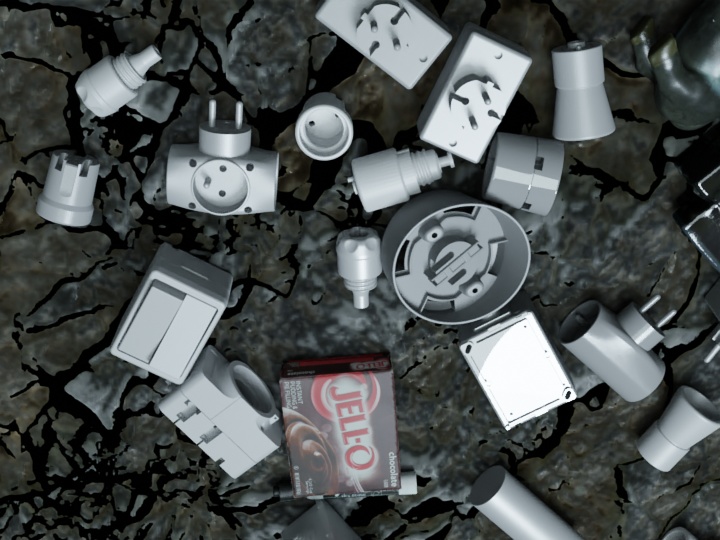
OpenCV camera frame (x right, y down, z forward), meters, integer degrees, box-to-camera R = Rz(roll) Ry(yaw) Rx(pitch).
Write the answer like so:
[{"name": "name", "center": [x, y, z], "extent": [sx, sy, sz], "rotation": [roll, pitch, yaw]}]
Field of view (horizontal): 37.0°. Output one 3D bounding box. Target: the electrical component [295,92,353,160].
[{"name": "electrical component", "center": [-0.025, -0.103, 0.762], "extent": [0.040, 0.046, 0.040], "rotation": [0, 114, -1]}]

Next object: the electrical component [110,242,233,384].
[{"name": "electrical component", "center": [-0.146, 0.040, 0.816], "extent": [0.062, 0.061, 0.096], "rotation": [27, 111, -12]}]

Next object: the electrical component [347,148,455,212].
[{"name": "electrical component", "center": [0.030, -0.070, 0.781], "extent": [0.078, 0.040, 0.040], "rotation": [-16, 113, 6]}]

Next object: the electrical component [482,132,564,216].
[{"name": "electrical component", "center": [0.116, -0.071, 0.775], "extent": [0.047, 0.055, 0.055], "rotation": [12, 113, -2]}]

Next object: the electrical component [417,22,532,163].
[{"name": "electrical component", "center": [0.080, -0.117, 0.741], "extent": [0.047, 0.075, 0.083], "rotation": [23, 112, -11]}]

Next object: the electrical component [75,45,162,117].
[{"name": "electrical component", "center": [-0.167, -0.136, 0.752], "extent": [0.061, 0.035, 0.035], "rotation": [-32, 111, 10]}]

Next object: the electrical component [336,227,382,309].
[{"name": "electrical component", "center": [0.000, 0.000, 0.815], "extent": [0.035, 0.035, 0.061], "rotation": [-2, 116, 0]}]

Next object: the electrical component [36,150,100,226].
[{"name": "electrical component", "center": [-0.211, -0.060, 0.784], "extent": [0.040, 0.040, 0.046], "rotation": [16, 107, -7]}]

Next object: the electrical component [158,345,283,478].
[{"name": "electrical component", "center": [-0.106, 0.110, 0.854], "extent": [0.056, 0.050, 0.089], "rotation": [-37, 109, 15]}]

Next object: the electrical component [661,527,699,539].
[{"name": "electrical component", "center": [0.290, 0.253, 0.926], "extent": [0.055, 0.045, 0.045], "rotation": [28, 111, -13]}]

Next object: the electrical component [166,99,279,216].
[{"name": "electrical component", "center": [-0.097, -0.083, 0.771], "extent": [0.077, 0.044, 0.079], "rotation": [4, 113, -3]}]

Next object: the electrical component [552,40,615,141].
[{"name": "electrical component", "center": [0.155, -0.128, 0.757], "extent": [0.044, 0.044, 0.065], "rotation": [-8, 109, 3]}]

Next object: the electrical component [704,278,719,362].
[{"name": "electrical component", "center": [0.298, 0.046, 0.832], "extent": [0.066, 0.047, 0.076], "rotation": [28, 111, -12]}]

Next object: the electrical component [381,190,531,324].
[{"name": "electrical component", "center": [0.067, -0.010, 0.788], "extent": [0.099, 0.064, 0.099], "rotation": [-7, 113, -18]}]

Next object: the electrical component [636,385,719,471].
[{"name": "electrical component", "center": [0.257, 0.132, 0.875], "extent": [0.044, 0.044, 0.065], "rotation": [30, 115, -13]}]

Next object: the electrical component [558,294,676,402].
[{"name": "electrical component", "center": [0.209, 0.051, 0.836], "extent": [0.077, 0.043, 0.079], "rotation": [40, 107, -17]}]

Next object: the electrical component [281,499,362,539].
[{"name": "electrical component", "center": [-0.019, 0.250, 0.893], "extent": [0.048, 0.099, 0.099], "rotation": [-39, 109, 2]}]

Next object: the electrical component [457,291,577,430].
[{"name": "electrical component", "center": [0.117, 0.062, 0.834], "extent": [0.062, 0.061, 0.096], "rotation": [-27, 104, 11]}]

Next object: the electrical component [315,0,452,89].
[{"name": "electrical component", "center": [0.016, -0.162, 0.720], "extent": [0.083, 0.075, 0.047], "rotation": [35, 109, -15]}]
